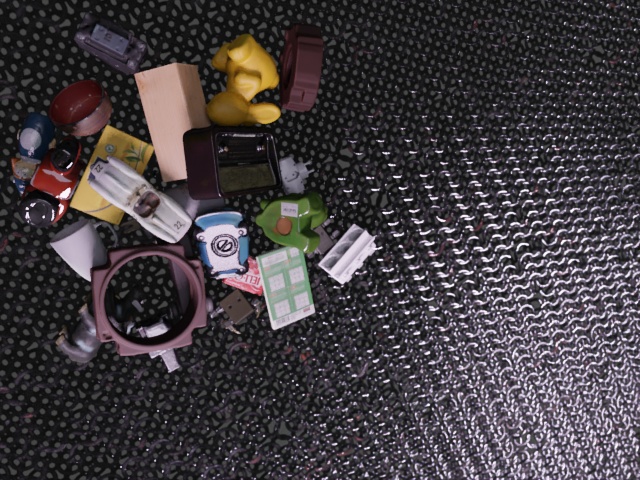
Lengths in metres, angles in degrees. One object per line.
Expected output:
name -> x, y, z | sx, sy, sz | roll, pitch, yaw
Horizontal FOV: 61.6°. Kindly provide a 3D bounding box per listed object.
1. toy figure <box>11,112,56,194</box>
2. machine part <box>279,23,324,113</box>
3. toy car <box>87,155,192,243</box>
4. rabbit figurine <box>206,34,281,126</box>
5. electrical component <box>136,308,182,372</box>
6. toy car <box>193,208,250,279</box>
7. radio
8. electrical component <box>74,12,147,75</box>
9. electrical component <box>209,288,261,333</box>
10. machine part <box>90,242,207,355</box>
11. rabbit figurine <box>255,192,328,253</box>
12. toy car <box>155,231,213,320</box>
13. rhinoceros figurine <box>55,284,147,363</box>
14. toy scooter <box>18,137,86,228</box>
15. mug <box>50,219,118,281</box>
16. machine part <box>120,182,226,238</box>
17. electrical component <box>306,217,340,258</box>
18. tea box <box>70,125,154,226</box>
toy figure -> -0.535, -0.157, 0.995 | 0.064, 0.057, 0.154 | 17, 93, 22
machine part -> -0.042, -0.343, 1.076 | 0.056, 0.179, 0.179 | 3, 97, -17
toy car -> -0.331, -0.074, 0.994 | 0.201, 0.056, 0.073 | 39, 83, -15
rabbit figurine -> -0.161, -0.291, 1.070 | 0.162, 0.122, 0.173 | 44, 62, -41
electrical component -> -0.325, 0.210, 1.119 | 0.075, 0.048, 0.119 | -29, 106, -12
toy car -> -0.194, -0.004, 1.093 | 0.109, 0.103, 0.161 | -8, 123, -3
radio -> -0.163, -0.152, 1.039 | 0.073, 0.229, 0.131 | -4, 98, 25
electrical component -> -0.379, -0.354, 0.977 | 0.115, 0.134, 0.058 | 23, 90, -18
electrical component -> -0.178, 0.153, 1.165 | 0.078, 0.045, 0.102 | 44, 79, 10
machine part -> -0.323, 0.108, 1.020 | 0.201, 0.087, 0.201 | -5, 95, -25
rabbit figurine -> -0.051, -0.041, 1.134 | 0.159, 0.170, 0.121 | -2, 99, 23
toy car -> -0.281, 0.074, 1.113 | 0.089, 0.053, 0.202 | -15, 98, -27
rhinoceros figurine -> -0.429, 0.161, 1.064 | 0.190, 0.073, 0.112 | -47, 107, -7
toy scooter -> -0.477, -0.114, 0.975 | 0.075, 0.135, 0.183 | 27, 108, -25
mug -> -0.444, 0.017, 1.041 | 0.109, 0.081, 0.107 | -32, 117, -18
machine part -> -0.281, -0.071, 1.079 | 0.243, 0.079, 0.079 | -24, 104, -13
electrical component -> -0.002, -0.004, 1.211 | 0.094, 0.021, 0.063 | -40, 107, -8
tea box -> -0.399, -0.125, 1.037 | 0.098, 0.068, 0.169 | 23, 91, -21
